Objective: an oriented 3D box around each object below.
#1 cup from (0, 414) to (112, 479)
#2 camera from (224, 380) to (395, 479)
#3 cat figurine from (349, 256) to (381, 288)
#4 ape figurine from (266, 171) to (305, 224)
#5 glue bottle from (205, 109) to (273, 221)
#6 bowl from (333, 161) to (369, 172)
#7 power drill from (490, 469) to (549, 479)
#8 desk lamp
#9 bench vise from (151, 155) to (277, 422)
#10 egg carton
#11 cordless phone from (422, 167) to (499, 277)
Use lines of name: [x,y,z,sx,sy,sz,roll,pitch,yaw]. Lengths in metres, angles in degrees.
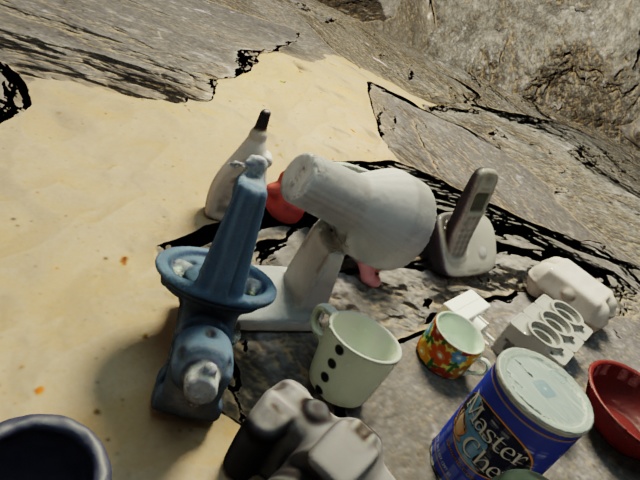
cup: [-0.192,0.183,0.358,0.091,0.095,0.118,25,31,-1]
camera: [-0.021,0.196,0.461,0.143,0.101,0.137,38,32,18]
cat figurine: [0.079,-0.001,0.817,0.128,0.117,0.067,23,31,-5]
ape figurine: [-0.044,-0.077,0.865,0.078,0.092,0.076,13,33,-21]
glue bottle: [-0.099,-0.100,0.779,0.078,0.173,0.037,12,33,-22]
bowl: [0.057,-0.052,0.920,0.168,0.074,0.167,19,31,-12]
power drill: [0.116,0.270,0.346,0.075,0.208,0.229,23,31,-5]
desk lamp: [0.006,0.002,0.664,0.204,0.213,0.117,4,37,-32]
bench vise: [-0.081,0.045,0.527,0.122,0.219,0.207,6,36,-30]
egg carton: [0.432,0.093,0.988,0.150,0.069,0.107,42,34,25]
cordless phone: [0.256,-0.031,0.930,0.148,0.185,0.094,-5,42,-41]
